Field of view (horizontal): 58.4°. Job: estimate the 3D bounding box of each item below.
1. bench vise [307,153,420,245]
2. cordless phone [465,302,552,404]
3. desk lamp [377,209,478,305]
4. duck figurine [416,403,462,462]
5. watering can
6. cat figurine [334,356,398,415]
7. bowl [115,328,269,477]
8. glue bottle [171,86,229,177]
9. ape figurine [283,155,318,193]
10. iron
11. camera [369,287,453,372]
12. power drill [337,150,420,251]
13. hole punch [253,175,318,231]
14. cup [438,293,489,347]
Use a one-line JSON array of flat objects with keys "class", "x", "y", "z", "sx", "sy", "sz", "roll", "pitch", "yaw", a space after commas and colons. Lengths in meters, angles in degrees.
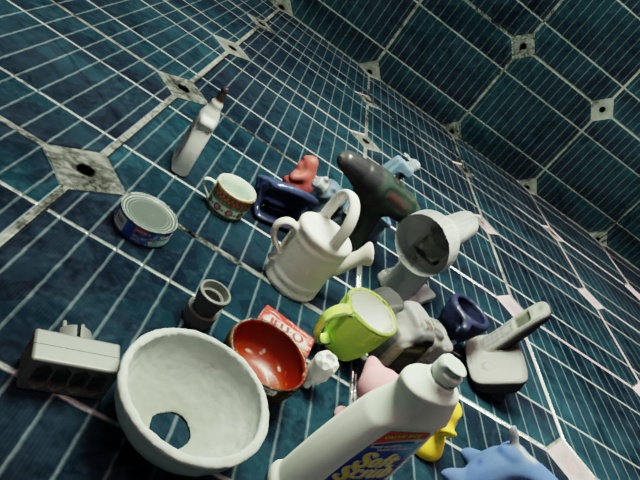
[{"class": "bench vise", "x": 0.093, "y": -0.090, "z": 1.154, "sx": 0.208, "sy": 0.219, "sz": 0.121, "roll": 8, "pitch": 39, "yaw": -47}, {"class": "cordless phone", "x": 0.363, "y": 0.201, "z": 1.075, "sx": 0.094, "sy": 0.185, "sz": 0.147, "roll": 32, "pitch": 27, "yaw": -12}, {"class": "desk lamp", "x": 0.209, "y": 0.029, "z": 1.121, "sx": 0.117, "sy": 0.213, "sz": 0.204, "roll": 49, "pitch": 28, "yaw": 20}, {"class": "duck figurine", "x": 0.171, "y": 0.261, "z": 0.846, "sx": 0.078, "sy": 0.086, "sz": 0.104, "roll": 28, "pitch": 28, "yaw": -20}, {"class": "watering can", "x": 0.008, "y": 0.002, "z": 0.927, "sx": 0.173, "sy": 0.194, "sz": 0.100, "roll": 10, "pitch": 37, "yaw": -44}, {"class": "cat figurine", "x": 0.074, "y": 0.221, "z": 0.748, "sx": 0.067, "sy": 0.117, "sz": 0.127, "roll": 29, "pitch": 27, "yaw": -18}, {"class": "bowl", "x": -0.141, "y": 0.177, "z": 0.592, "sx": 0.168, "sy": 0.074, "sz": 0.167, "roll": 30, "pitch": 27, "yaw": -17}, {"class": "glue bottle", "x": -0.204, "y": -0.194, "z": 0.992, "sx": 0.037, "sy": 0.173, "sz": 0.078, "roll": 26, "pitch": 28, "yaw": -24}, {"class": "ape figurine", "x": -0.036, "y": -0.142, "z": 1.218, "sx": 0.076, "sy": 0.092, "sz": 0.078, "roll": 47, "pitch": 27, "yaw": 17}, {"class": "iron", "x": 0.287, "y": 0.375, "z": 0.748, "sx": 0.258, "sy": 0.141, "sz": 0.119, "roll": 49, "pitch": 28, "yaw": 20}, {"class": "camera", "x": 0.145, "y": 0.144, "z": 0.982, "sx": 0.144, "sy": 0.100, "sz": 0.136, "roll": 16, "pitch": 34, "yaw": -39}, {"class": "power drill", "x": 0.073, "y": -0.051, "z": 1.080, "sx": 0.230, "sy": 0.208, "sz": 0.075, "roll": 17, "pitch": 33, "yaw": -37}, {"class": "hole punch", "x": -0.071, "y": -0.085, "z": 1.081, "sx": 0.109, "sy": 0.091, "sz": 0.101, "roll": 21, "pitch": 31, "yaw": -32}, {"class": "cup", "x": 0.260, "y": 0.169, "z": 1.097, "sx": 0.091, "sy": 0.095, "sz": 0.118, "roll": 40, "pitch": 26, "yaw": 2}]
